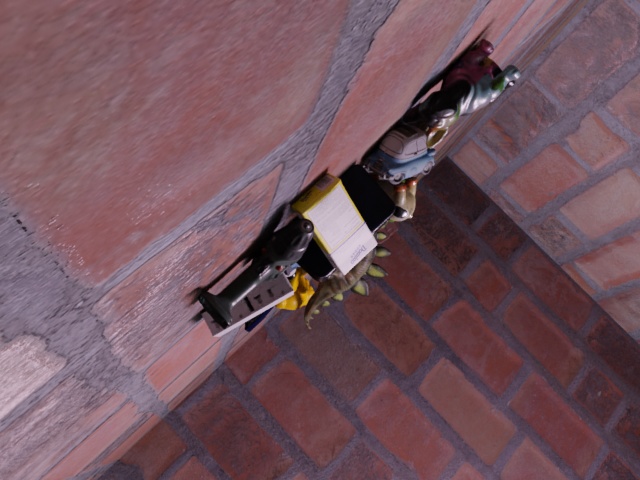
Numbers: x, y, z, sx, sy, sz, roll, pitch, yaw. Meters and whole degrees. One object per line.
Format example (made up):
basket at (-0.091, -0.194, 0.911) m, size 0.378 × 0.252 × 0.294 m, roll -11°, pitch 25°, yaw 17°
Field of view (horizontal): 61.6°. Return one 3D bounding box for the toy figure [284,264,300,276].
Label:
toy figure at (-0.020, -0.004, 1.163) m, size 0.180 × 0.082 × 0.089 m, roll -39°, pitch 171°, yaw -16°

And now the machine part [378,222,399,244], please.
machine part at (0.147, -0.038, 1.709) m, size 0.201 × 0.087 × 0.201 m, roll -29°, pitch -166°, yaw 16°

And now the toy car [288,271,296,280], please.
toy car at (-0.140, 0.125, 1.408) m, size 0.089 × 0.053 × 0.202 m, roll -11°, pitch 151°, yaw -45°

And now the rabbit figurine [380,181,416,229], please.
rabbit figurine at (0.183, -0.111, 1.427) m, size 0.170 × 0.121 × 0.159 m, roll -30°, pitch 177°, yaw -30°

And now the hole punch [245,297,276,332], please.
hole punch at (-0.153, 0.142, 1.274) m, size 0.142 × 0.092 × 0.116 m, roll -49°, pitch 177°, yaw 18°

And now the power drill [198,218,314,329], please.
power drill at (-0.114, 0.056, 0.944) m, size 0.207 × 0.086 × 0.232 m, roll -48°, pitch -177°, yaw -23°

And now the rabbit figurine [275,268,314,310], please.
rabbit figurine at (-0.079, 0.102, 1.516) m, size 0.173 × 0.122 × 0.162 m, roll -63°, pitch 158°, yaw 15°

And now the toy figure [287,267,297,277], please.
toy figure at (-0.088, 0.058, 1.256) m, size 0.064 × 0.058 × 0.154 m, roll -57°, pitch 172°, yaw 5°

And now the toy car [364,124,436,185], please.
toy car at (0.172, -0.189, 1.127) m, size 0.161 × 0.109 × 0.102 m, roll -24°, pitch 138°, yaw -35°

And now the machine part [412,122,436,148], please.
machine part at (0.242, -0.246, 1.253) m, size 0.079 × 0.079 × 0.243 m, roll -44°, pitch 174°, yaw -2°

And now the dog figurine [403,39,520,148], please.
dog figurine at (0.275, -0.285, 1.082) m, size 0.219 × 0.108 × 0.191 m, roll -41°, pitch 178°, yaw 11°

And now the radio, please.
radio at (0.037, -0.031, 1.093) m, size 0.229 × 0.131 × 0.073 m, roll -44°, pitch 172°, yaw -7°

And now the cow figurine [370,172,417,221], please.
cow figurine at (0.121, -0.082, 1.200) m, size 0.085 × 0.195 × 0.127 m, roll -29°, pitch 121°, yaw -48°

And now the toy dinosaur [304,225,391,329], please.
toy dinosaur at (0.060, 0.080, 1.419) m, size 0.471 × 0.198 × 0.105 m, roll -46°, pitch -148°, yaw 30°
